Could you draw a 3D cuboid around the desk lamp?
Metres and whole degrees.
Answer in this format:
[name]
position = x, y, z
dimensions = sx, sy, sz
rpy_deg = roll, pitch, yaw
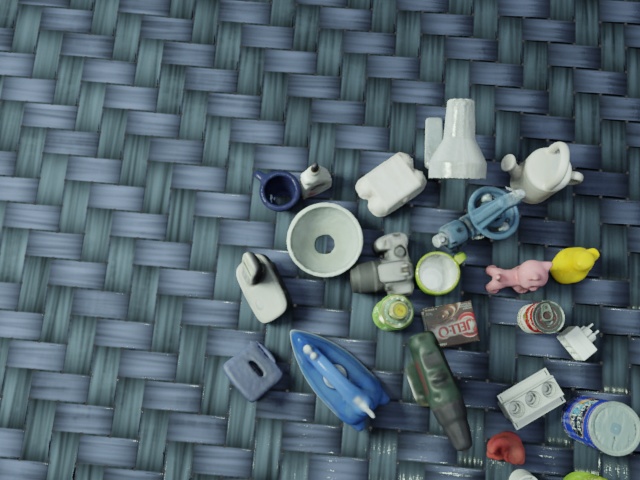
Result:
[desk lamp]
position = 0.288, -0.205, 1.244
dimensions = 0.118, 0.213, 0.203
rpy_deg = 1, 80, 1

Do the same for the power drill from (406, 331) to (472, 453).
[power drill]
position = 0.235, 0.299, 1.158
dimensions = 0.075, 0.208, 0.229
rpy_deg = -20, 80, -3

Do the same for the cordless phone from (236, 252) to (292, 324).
[cordless phone]
position = -0.124, 0.096, 1.206
dimensions = 0.094, 0.185, 0.147
rpy_deg = -30, 81, -5

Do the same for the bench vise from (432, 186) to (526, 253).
[bench vise]
position = 0.348, -0.036, 1.211
dimensions = 0.121, 0.220, 0.207
rpy_deg = 44, 83, 8

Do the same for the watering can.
[watering can]
position = 0.483, -0.148, 1.243
dimensions = 0.173, 0.194, 0.101
rpy_deg = -12, 80, -2

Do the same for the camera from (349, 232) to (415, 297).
[camera]
position = 0.132, 0.061, 1.255
dimensions = 0.137, 0.101, 0.143
rpy_deg = -8, 80, -1

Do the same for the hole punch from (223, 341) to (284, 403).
[hole punch]
position = -0.141, 0.277, 1.222
dimensions = 0.101, 0.091, 0.108
rpy_deg = -42, 82, -6

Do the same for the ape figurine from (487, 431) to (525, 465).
[ape figurine]
position = 0.395, 0.440, 1.191
dimensions = 0.078, 0.092, 0.076
rpy_deg = 42, 83, 7

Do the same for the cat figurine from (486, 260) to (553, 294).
[cat figurine]
position = 0.434, 0.079, 1.242
dimensions = 0.128, 0.118, 0.067
rpy_deg = -3, 80, 0

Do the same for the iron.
[iron]
position = 0.026, 0.280, 1.196
dimensions = 0.258, 0.141, 0.119
rpy_deg = 43, 83, 7

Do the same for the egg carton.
[egg carton]
position = 0.162, -0.125, 1.303
dimensions = 0.150, 0.069, 0.107
rpy_deg = -36, 82, -6

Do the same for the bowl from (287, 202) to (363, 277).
[bowl]
position = 0.012, 0.005, 1.278
dimensions = 0.167, 0.075, 0.167
rpy_deg = 0, 80, 0

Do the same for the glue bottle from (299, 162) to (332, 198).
[glue bottle]
position = -0.012, -0.138, 1.253
dimensions = 0.078, 0.173, 0.037
rpy_deg = -27, 81, -4

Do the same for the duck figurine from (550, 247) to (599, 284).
[duck figurine]
position = 0.566, 0.052, 1.262
dimensions = 0.104, 0.086, 0.077
rpy_deg = -31, 81, -5

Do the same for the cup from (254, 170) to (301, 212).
[cup]
position = -0.098, -0.108, 1.288
dimensions = 0.117, 0.095, 0.092
rpy_deg = 36, 82, 6
